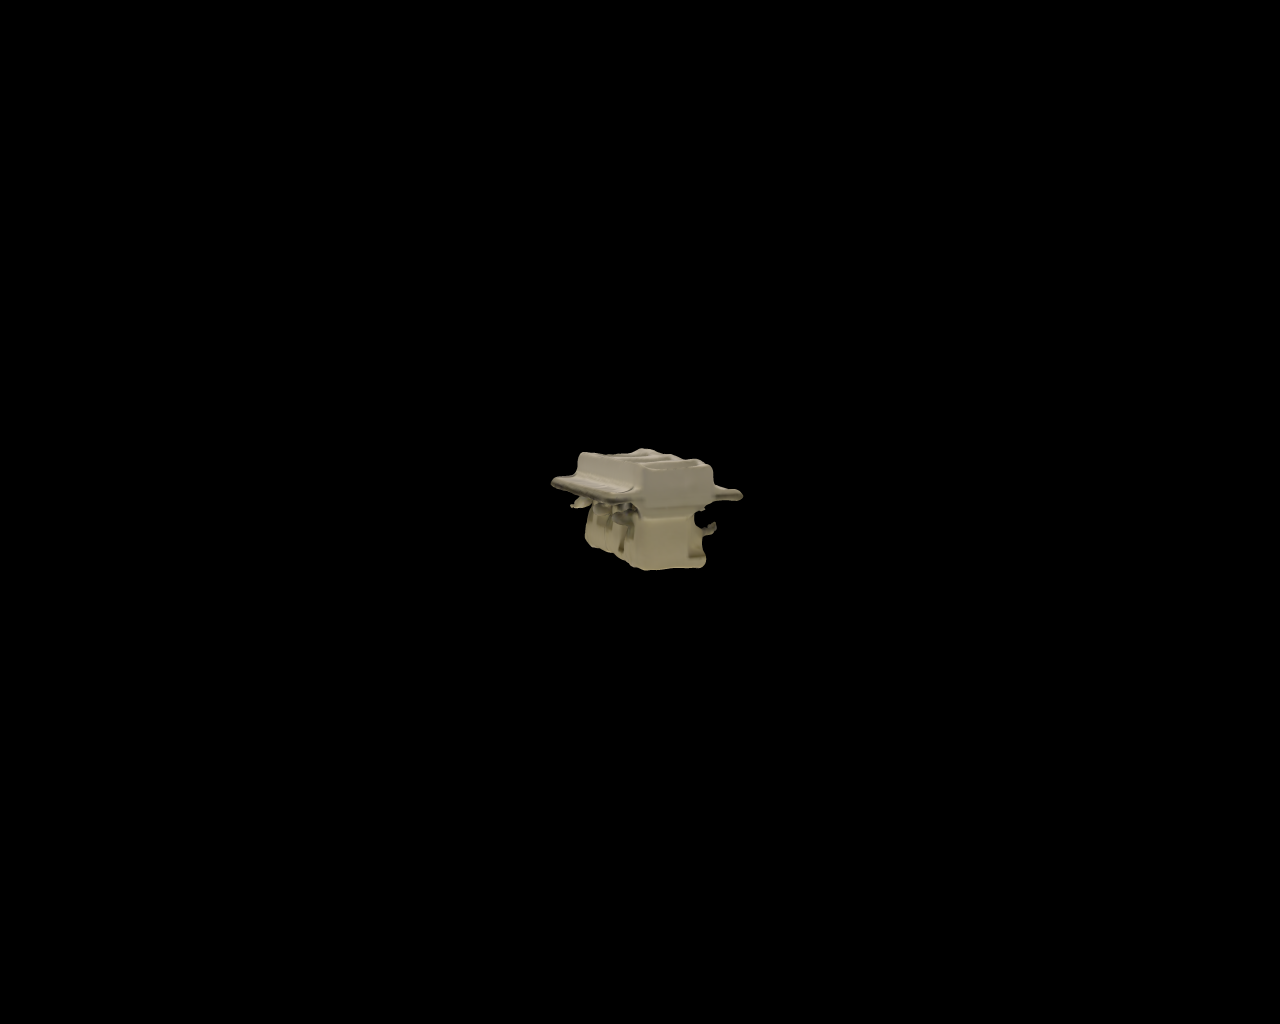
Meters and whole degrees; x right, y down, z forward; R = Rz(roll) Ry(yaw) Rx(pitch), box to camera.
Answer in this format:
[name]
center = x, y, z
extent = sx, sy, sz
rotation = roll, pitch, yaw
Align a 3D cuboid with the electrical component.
[electrical component]
center = 0.001, -0.003, 0.650
extent = 0.079, 0.063, 0.121
rotation = -3, 8, -19
